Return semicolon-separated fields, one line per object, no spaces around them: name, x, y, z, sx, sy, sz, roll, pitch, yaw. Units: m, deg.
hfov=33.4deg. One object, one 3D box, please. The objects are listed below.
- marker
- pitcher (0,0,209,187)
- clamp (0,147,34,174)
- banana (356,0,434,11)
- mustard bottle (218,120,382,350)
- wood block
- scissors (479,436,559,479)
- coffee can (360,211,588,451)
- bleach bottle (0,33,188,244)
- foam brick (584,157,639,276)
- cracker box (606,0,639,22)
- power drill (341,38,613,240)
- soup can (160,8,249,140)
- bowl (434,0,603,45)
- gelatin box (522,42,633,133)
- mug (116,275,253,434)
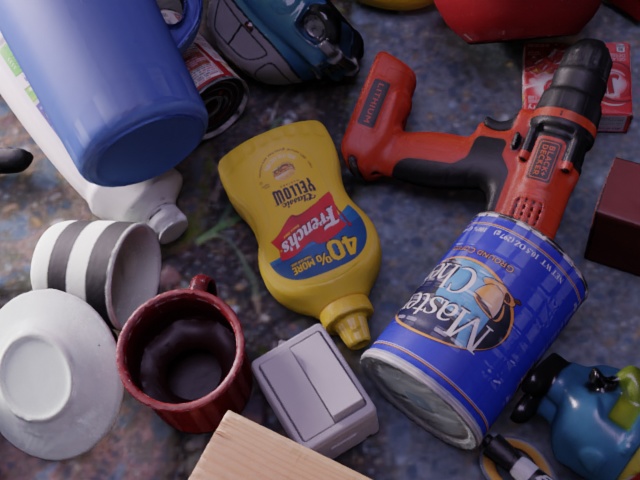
marker;0.161;0.176;0.735;0.121;0.020;0.020;39;73;22
pitcher;-0.175;-0.170;0.844;0.149;0.144;0.243;-35;71;17
clamp;-0.362;-0.071;0.927;0.210;0.036;0.165;-39;66;-10
banana;0.034;-0.251;0.974;0.198;0.037;0.069;23;59;16
mustard bottle;-0.006;0.001;0.839;0.096;0.058;0.192;-22;64;-6
wood block;0.012;0.208;0.716;0.206;0.090;0.090;23;67;17
scissors;0.187;0.196;0.744;0.202;0.016;0.096;10;65;11
coffee can;0.111;0.064;0.769;0.103;0.103;0.140;34;71;20
bleach bottle;-0.188;-0.099;0.909;0.102;0.068;0.251;-36;68;-14
foam brick;0.236;-0.017;0.810;0.051;0.078;0.053;19;67;16
cracker box;0.258;-0.317;0.960;0.164;0.072;0.214;-42;66;-15
power drill;0.124;-0.094;0.852;0.188;0.057;0.184;17;74;23
soup can;-0.117;-0.144;0.918;0.068;0.068;0.102;-36;65;-12
bowl;0.167;-0.194;0.887;0.162;0.162;0.055;-5;99;4
gelatin box;0.215;-0.129;0.894;0.089;0.030;0.073;2;64;8
mug;-0.094;0.084;0.794;0.093;0.081;0.117;2;64;7
